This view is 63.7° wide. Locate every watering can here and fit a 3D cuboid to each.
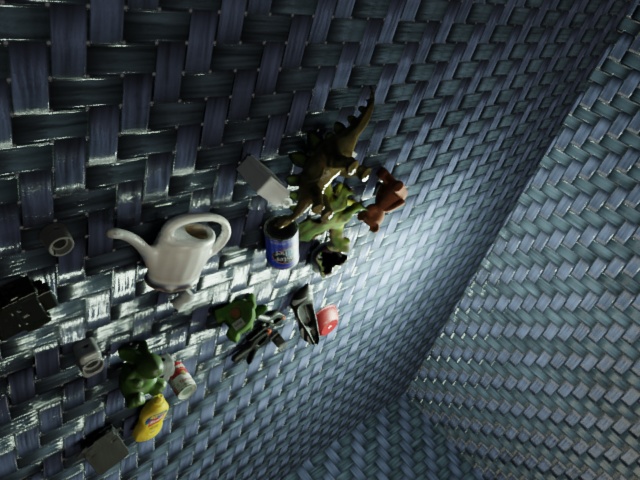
[{"bbox_3d":[-0.371,0.029,1.249,0.349,0.105,0.220,-9,133,-48],"label":"watering can"}]

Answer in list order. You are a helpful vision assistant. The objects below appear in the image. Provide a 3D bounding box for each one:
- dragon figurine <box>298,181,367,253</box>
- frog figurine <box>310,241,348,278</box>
[{"bbox_3d":[0.005,-0.081,1.615,0.242,0.124,0.404,-43,134,4],"label":"dragon figurine"},{"bbox_3d":[0.028,0.061,1.826,0.137,0.122,0.160,-59,-175,4],"label":"frog figurine"}]
